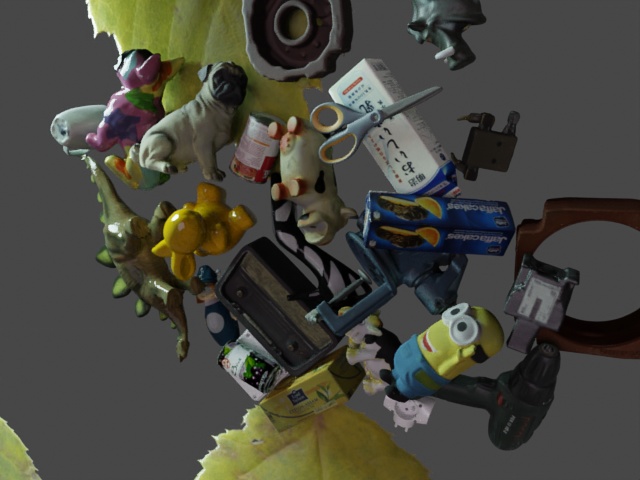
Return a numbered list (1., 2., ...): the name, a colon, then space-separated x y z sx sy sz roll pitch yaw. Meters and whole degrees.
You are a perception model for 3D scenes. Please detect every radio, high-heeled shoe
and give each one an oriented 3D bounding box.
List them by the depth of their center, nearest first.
1. high-heeled shoe: -0.002 -0.003 0.894 0.145 0.086 0.248 -9 82 -8
2. radio: -0.071 0.118 0.946 0.229 0.073 0.131 46 118 7

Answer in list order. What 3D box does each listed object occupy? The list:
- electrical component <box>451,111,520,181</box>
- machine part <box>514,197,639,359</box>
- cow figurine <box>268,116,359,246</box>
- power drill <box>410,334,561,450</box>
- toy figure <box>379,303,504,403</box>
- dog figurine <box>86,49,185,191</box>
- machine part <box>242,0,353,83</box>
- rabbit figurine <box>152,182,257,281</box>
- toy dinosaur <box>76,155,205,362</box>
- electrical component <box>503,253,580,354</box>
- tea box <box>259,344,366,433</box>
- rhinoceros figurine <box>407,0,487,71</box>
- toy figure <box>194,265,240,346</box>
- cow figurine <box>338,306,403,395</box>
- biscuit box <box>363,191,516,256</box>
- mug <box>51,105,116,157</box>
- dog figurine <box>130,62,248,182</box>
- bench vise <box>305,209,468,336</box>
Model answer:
1. electrical component: 0.229 -0.133 0.755 0.078 0.045 0.102 3 111 -6
2. machine part: 0.367 0.046 0.718 0.202 0.087 0.200 3 106 22
3. cow figurine: -0.008 -0.087 0.839 0.086 0.127 0.194 -10 84 49
4. power drill: 0.238 0.209 0.805 0.208 0.086 0.231 9 131 22
5. toy figure: 0.167 0.156 0.739 0.180 0.089 0.082 -46 54 24
6. dog figurine: -0.299 -0.219 0.936 0.191 0.108 0.219 46 115 7
7. machine part: -0.033 -0.325 0.810 0.180 0.056 0.179 6 107 22
8. rabbit figurine: -0.213 -0.018 0.905 0.162 0.173 0.122 -44 86 11
9. toy dinosaur: -0.351 0.012 1.017 0.198 0.105 0.471 -31 79 39
10. electrical component: 0.279 0.086 0.694 0.075 0.048 0.119 17 112 20
11. tea box: -0.012 0.262 0.948 0.169 0.098 0.068 -35 89 27
12. rhinoceros figurine: 0.157 -0.320 0.714 0.112 0.073 0.190 -30 91 27
13. toy figure: -0.197 0.122 1.017 0.064 0.058 0.154 -22 94 -10
14. cow figurine: 0.093 0.171 0.868 0.098 0.068 0.167 -17 121 17
15. biscuit box: 0.164 -0.022 0.754 0.203 0.059 0.062 3 140 -1
16. mug: -0.450 -0.202 1.008 0.109 0.107 0.081 -42 84 26
17. dog figurine: -0.213 -0.201 0.874 0.172 0.121 0.190 6 100 -18
18. bench vise: 0.093 0.069 0.805 0.241 0.129 0.223 -36 80 -7
